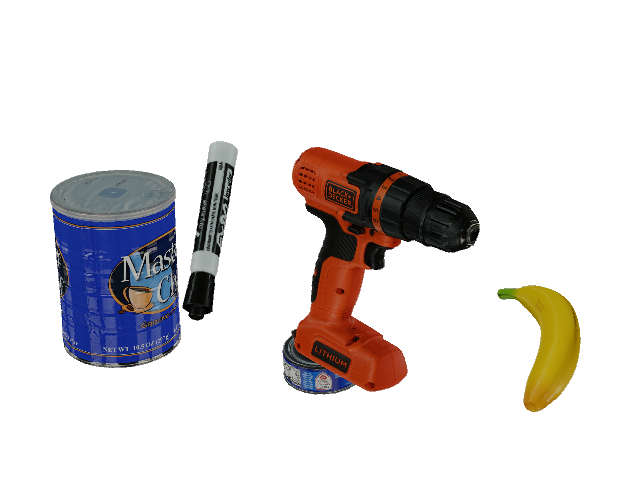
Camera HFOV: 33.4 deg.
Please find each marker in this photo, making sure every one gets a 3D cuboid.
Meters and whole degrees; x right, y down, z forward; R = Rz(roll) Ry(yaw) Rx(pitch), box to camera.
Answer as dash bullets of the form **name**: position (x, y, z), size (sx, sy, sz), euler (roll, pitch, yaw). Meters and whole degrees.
- **marker**: position (-0.070, -0.007, 0.682), size (0.020, 0.121, 0.020), euler (5, -24, 2)

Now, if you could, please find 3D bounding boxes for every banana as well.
- **banana**: position (0.220, 0.096, 1.040), size (0.070, 0.037, 0.197), euler (-29, 23, 16)

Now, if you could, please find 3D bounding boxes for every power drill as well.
- **power drill**: position (0.046, 0.028, 0.898), size (0.057, 0.188, 0.185), euler (-14, 30, -43)

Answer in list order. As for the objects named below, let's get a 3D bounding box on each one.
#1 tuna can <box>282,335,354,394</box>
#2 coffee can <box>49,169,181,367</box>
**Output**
- **tuna can**: position (0.003, 0.126, 1.134), size (0.086, 0.034, 0.086), euler (-3, 26, 1)
- **coffee can**: position (-0.173, 0.022, 0.911), size (0.103, 0.140, 0.103), euler (1, 24, -1)
